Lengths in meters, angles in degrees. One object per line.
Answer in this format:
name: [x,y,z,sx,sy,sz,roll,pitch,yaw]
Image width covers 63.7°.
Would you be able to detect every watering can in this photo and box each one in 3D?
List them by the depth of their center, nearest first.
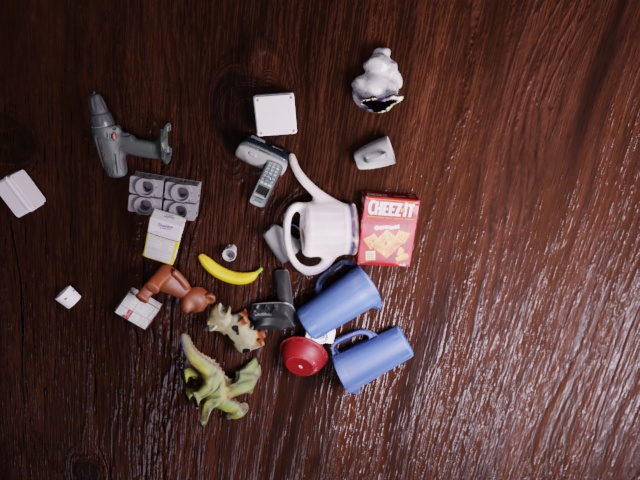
watering can: [0.004,-0.074,1.475,0.224,0.104,0.347,-1,90,-14]

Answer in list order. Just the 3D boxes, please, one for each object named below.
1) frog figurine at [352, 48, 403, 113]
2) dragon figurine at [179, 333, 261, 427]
frog figurine: [0.151,-0.429,1.384,0.137,0.121,0.161,-10,74,9]
dragon figurine: [-0.306,0.435,1.638,0.244,0.124,0.402,-15,120,-29]
